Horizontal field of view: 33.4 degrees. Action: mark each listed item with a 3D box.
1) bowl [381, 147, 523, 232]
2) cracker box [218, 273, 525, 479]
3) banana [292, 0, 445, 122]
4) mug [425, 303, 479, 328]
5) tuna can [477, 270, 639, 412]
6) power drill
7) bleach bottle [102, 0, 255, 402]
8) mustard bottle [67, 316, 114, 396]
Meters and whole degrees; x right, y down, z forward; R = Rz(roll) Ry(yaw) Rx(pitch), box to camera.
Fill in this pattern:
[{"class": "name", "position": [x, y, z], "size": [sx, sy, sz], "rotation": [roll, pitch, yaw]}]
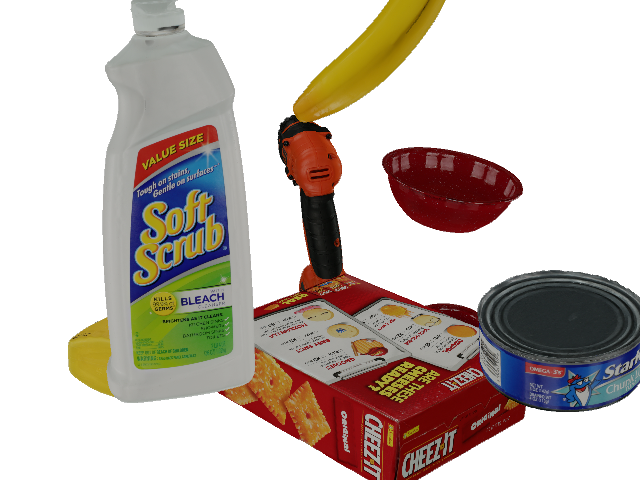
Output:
[{"class": "bowl", "position": [0.145, -0.053, 1.214], "size": [0.162, 0.055, 0.162], "rotation": [8, 25, -4]}, {"class": "cracker box", "position": [0.037, 0.108, 0.873], "size": [0.163, 0.072, 0.214], "rotation": [-19, 29, -40]}, {"class": "banana", "position": [0.050, -0.162, 0.800], "size": [0.070, 0.197, 0.037], "rotation": [4, -35, 46]}, {"class": "mug", "position": [0.133, 0.118, 1.094], "size": [0.093, 0.081, 0.117], "rotation": [19, 39, 32]}, {"class": "tuna can", "position": [0.124, 0.051, 0.550], "size": [0.086, 0.034, 0.086], "rotation": [-4, 28, 2]}, {"class": "power drill", "position": [-0.006, -0.027, 1.082], "size": [0.057, 0.187, 0.184], "rotation": [-11, 20, -3]}, {"class": "bleach bottle", "position": [-0.098, -0.025, 0.674], "size": [0.102, 0.251, 0.068], "rotation": [-7, 21, -9]}, {"class": "mustard bottle", "position": [-0.149, 0.083, 1.009], "size": [0.096, 0.058, 0.191], "rotation": [9, 21, 18]}]
